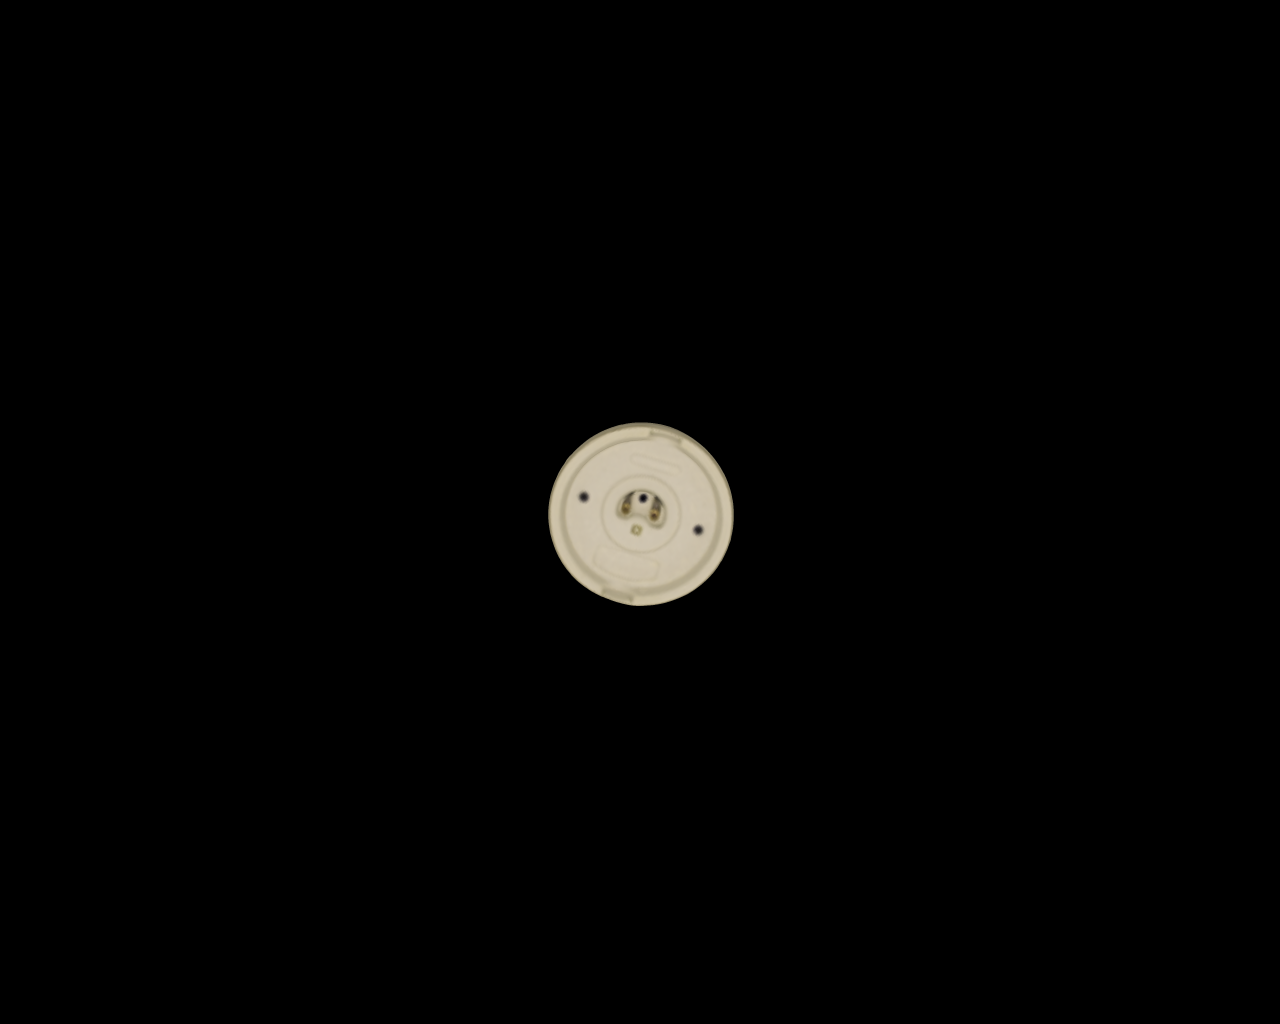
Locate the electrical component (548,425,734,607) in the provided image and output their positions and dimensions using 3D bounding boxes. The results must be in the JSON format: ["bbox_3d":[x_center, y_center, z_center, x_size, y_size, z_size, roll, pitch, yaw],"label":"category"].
[{"bbox_3d":[0.001,-0.003,0.650,0.108,0.108,0.060,0,12,0],"label":"electrical component"}]
